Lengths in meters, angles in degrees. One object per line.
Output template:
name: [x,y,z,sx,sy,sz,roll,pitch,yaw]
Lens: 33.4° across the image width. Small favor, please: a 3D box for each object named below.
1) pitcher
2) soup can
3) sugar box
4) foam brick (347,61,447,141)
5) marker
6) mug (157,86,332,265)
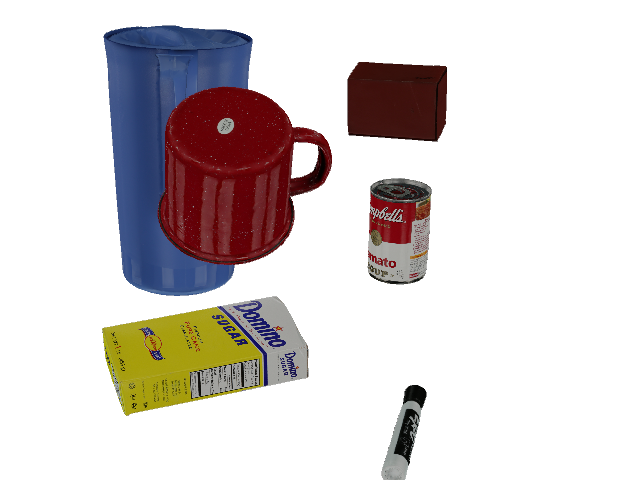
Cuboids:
pitcher: [-0.132,-0.073,0.989,0.145,0.243,0.148,17,24,36]
soup can: [0.087,-0.011,1.192,0.068,0.102,0.068,1,24,-1]
sugar box: [-0.108,0.104,0.999,0.176,0.048,0.093,-12,33,-16]
foam brick: [0.065,-0.117,0.898,0.078,0.051,0.053,6,26,14]
marker: [0.069,0.153,0.862,0.020,0.020,0.121,0,25,15]
mug: [-0.048,-0.046,0.697,0.117,0.093,0.081,-7,-39,-13]
